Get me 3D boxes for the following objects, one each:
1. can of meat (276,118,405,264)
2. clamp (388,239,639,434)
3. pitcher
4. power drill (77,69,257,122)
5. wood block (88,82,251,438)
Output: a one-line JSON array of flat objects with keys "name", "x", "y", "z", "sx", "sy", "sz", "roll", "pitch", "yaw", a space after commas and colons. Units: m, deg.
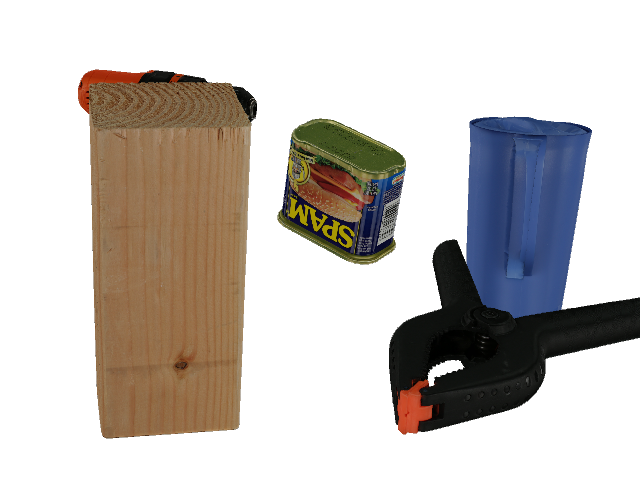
[{"name": "can of meat", "x": 0.018, "y": -0.042, "z": 0.872, "sx": 0.102, "sy": 0.084, "sz": 0.057, "roll": 29, "pitch": 37, "yaw": 29}, {"name": "clamp", "x": 0.098, "y": 0.057, "z": 0.672, "sx": 0.165, "sy": 0.036, "sz": 0.209, "roll": 20, "pitch": 31, "yaw": 36}, {"name": "pitcher", "x": 0.224, "y": -0.014, "z": 1.197, "sx": 0.149, "sy": 0.243, "sz": 0.145, "roll": -7, "pitch": 17, "yaw": -34}, {"name": "power drill", "x": -0.145, "y": -0.077, "z": 1.061, "sx": 0.185, "sy": 0.188, "sz": 0.057, "roll": 10, "pitch": 30, "yaw": 19}, {"name": "wood block", "x": -0.097, "y": 0.012, "z": 0.672, "sx": 0.090, "sy": 0.206, "sz": 0.090, "roll": -2, "pitch": 25, "yaw": -13}]
